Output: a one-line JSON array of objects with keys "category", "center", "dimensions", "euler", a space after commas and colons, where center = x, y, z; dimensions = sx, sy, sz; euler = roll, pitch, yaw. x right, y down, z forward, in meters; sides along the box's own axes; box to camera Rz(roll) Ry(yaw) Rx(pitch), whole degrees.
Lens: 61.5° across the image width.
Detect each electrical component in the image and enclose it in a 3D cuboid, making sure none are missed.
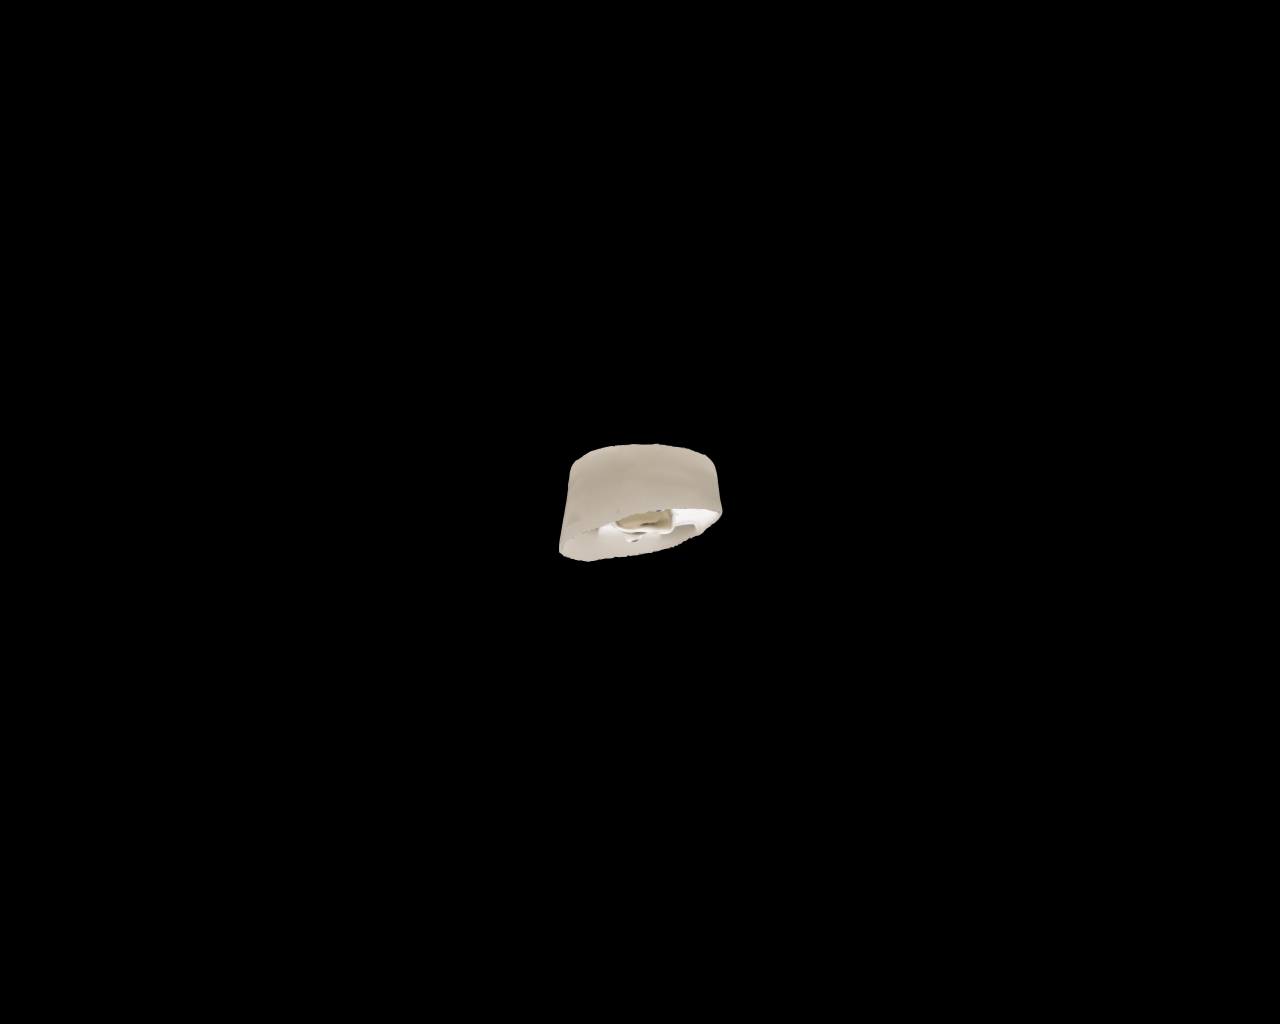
[{"category": "electrical component", "center": [0.001, -0.003, 0.650], "dimensions": [0.099, 0.064, 0.099], "euler": [0, -19, 0]}]
